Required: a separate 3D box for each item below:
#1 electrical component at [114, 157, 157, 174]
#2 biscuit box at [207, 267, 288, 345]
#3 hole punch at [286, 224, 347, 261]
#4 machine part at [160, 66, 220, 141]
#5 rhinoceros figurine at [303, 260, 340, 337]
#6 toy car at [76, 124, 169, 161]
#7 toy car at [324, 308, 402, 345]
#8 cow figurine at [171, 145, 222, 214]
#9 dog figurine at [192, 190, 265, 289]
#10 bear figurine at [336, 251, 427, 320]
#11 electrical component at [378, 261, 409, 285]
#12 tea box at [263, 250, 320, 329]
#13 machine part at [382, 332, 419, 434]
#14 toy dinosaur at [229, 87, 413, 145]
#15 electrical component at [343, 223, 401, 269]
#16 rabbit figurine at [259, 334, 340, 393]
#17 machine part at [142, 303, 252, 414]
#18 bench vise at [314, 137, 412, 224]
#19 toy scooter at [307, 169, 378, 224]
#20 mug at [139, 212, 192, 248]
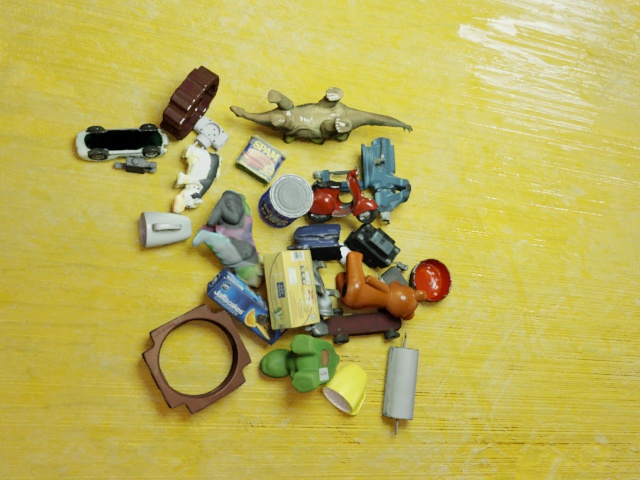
[{"bbox_3d":[-0.422,-0.171,1.228,0.094,0.063,0.021,6,79,-16],"label":"electrical component"},{"bbox_3d":[-0.164,0.151,1.219,0.063,0.059,0.202,-45,111,6],"label":"biscuit box"},{"bbox_3d":[-0.003,-0.004,1.295,0.142,0.115,0.092,-1,75,6],"label":"hole punch"},{"bbox_3d":[-0.300,-0.317,1.241,0.056,0.179,0.179,35,72,-7],"label":"machine part"},{"bbox_3d":[-0.018,0.135,1.279,0.073,0.112,0.190,11,57,-57],"label":"rhinoceros figurine"},{"bbox_3d":[-0.451,-0.223,1.234,0.202,0.056,0.073,-7,76,-20],"label":"toy car"},{"bbox_3d":[0.107,0.210,1.332,0.202,0.053,0.089,-4,66,-17],"label":"toy car"},{"bbox_3d":[-0.290,-0.133,1.260,0.098,0.068,0.167,15,85,-23],"label":"cow figurine"},{"bbox_3d":[-0.173,0.011,1.248,0.219,0.108,0.191,33,92,-14],"label":"dog figurine"},{"bbox_3d":[0.148,0.118,1.303,0.196,0.120,0.132,6,45,-13],"label":"bear figurine"},{"bbox_3d":[0.187,0.101,1.382,0.102,0.045,0.078,-31,89,-20],"label":"electrical component"},{"bbox_3d":[-0.064,0.110,1.207,0.098,0.068,0.169,1,81,-49],"label":"tea box"},{"bbox_3d":[0.199,0.351,1.324,0.079,0.079,0.243,11,76,-16],"label":"machine part"},{"bbox_3d":[0.016,-0.294,1.315,0.472,0.198,0.105,4,88,-7],"label":"toy dinosaur"},{"bbox_3d":[0.131,0.015,1.334,0.115,0.134,0.058,38,72,-6],"label":"electrical component"},{"bbox_3d":[-0.053,0.270,1.230,0.159,0.170,0.121,-4,85,-60],"label":"rabbit figurine"},{"bbox_3d":[-0.271,0.259,1.186,0.201,0.087,0.201,-28,89,-19],"label":"machine part"},{"bbox_3d":[0.106,-0.149,1.371,0.241,0.129,0.223,-3,90,2],"label":"bench vise"},{"bbox_3d":[0.046,-0.107,1.279,0.184,0.135,0.075,4,34,15],"label":"toy scooter"},{"bbox_3d":[-0.343,-0.029,1.210,0.107,0.109,0.080,-5,81,-31],"label":"mug"}]
